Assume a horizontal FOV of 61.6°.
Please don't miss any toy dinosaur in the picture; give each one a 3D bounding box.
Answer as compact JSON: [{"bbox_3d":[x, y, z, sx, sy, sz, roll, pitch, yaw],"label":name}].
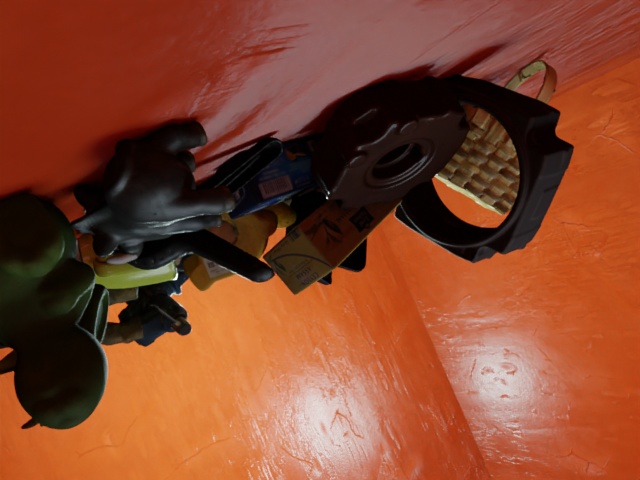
[{"bbox_3d":[-0.348,0.115,0.732,0.198,0.105,0.472,-16,-162,-28],"label":"toy dinosaur"}]

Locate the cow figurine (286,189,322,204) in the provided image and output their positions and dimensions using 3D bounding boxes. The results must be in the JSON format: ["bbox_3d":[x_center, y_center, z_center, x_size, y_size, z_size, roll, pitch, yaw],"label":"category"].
[{"bbox_3d":[-0.087,-0.057,0.866,0.195,0.085,0.127,-25,175,-7],"label":"cow figurine"}]

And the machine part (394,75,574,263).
[{"bbox_3d":[0.187,-0.089,0.674,0.087,0.202,0.200,-17,131,-41],"label":"machine part"}]

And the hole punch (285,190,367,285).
[{"bbox_3d":[-0.002,-0.002,0.784,0.116,0.142,0.092,19,154,-25],"label":"hole punch"}]

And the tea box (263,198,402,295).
[{"bbox_3d":[0.018,-0.015,0.683,0.169,0.068,0.098,-43,-177,-39],"label":"tea box"}]

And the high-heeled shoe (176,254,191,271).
[{"bbox_3d":[-0.222,-0.018,0.843,0.086,0.145,0.248,-2,162,26],"label":"high-heeled shoe"}]

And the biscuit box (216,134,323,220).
[{"bbox_3d":[-0.032,-0.085,0.656,0.063,0.059,0.202,-22,-178,45],"label":"biscuit box"}]

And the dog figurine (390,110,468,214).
[{"bbox_3d":[0.147,-0.157,0.847,0.190,0.121,0.172,-42,-153,26],"label":"dog figurine"}]

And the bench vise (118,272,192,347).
[{"bbox_3d":[-0.261,0.062,0.949,0.224,0.128,0.240,24,-121,42],"label":"bench vise"}]

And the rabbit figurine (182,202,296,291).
[{"bbox_3d":[-0.122,-0.034,0.715,0.162,0.121,0.173,-30,-163,-4],"label":"rabbit figurine"}]

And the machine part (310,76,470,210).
[{"bbox_3d":[0.078,-0.100,0.592,0.179,0.056,0.179,-22,158,-10],"label":"machine part"}]

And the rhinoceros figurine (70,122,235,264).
[{"bbox_3d":[-0.139,-0.026,0.430,0.112,0.073,0.190,-26,-178,-27],"label":"rhinoceros figurine"}]

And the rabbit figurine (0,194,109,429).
[{"bbox_3d":[-0.230,0.067,0.427,0.121,0.170,0.159,-23,180,-13],"label":"rabbit figurine"}]
